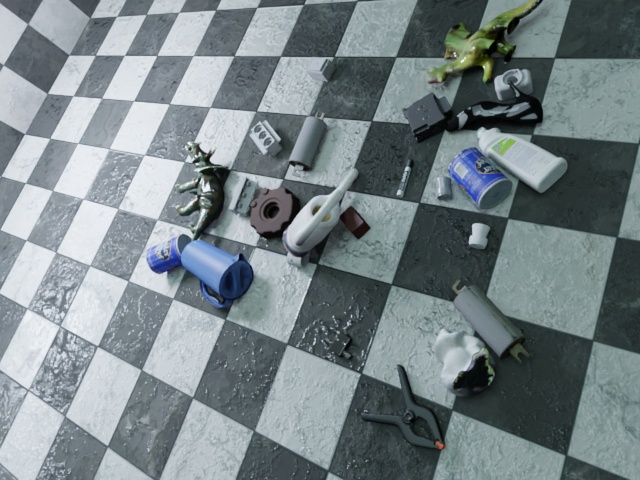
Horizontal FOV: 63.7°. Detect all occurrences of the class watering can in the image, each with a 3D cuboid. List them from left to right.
[{"bbox_3d":[0.005,-0.077,1.528,0.220,0.104,0.355,-47,3,40],"label":"watering can"}]

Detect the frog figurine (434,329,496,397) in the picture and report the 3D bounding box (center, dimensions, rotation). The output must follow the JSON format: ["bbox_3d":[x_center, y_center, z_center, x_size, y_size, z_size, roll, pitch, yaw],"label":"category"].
[{"bbox_3d":[0.331,0.288,1.220,0.122,0.137,0.160,26,2,-19],"label":"frog figurine"}]

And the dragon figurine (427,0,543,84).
[{"bbox_3d":[0.477,-0.617,1.555,0.246,0.411,0.120,38,-3,44],"label":"dragon figurine"}]
